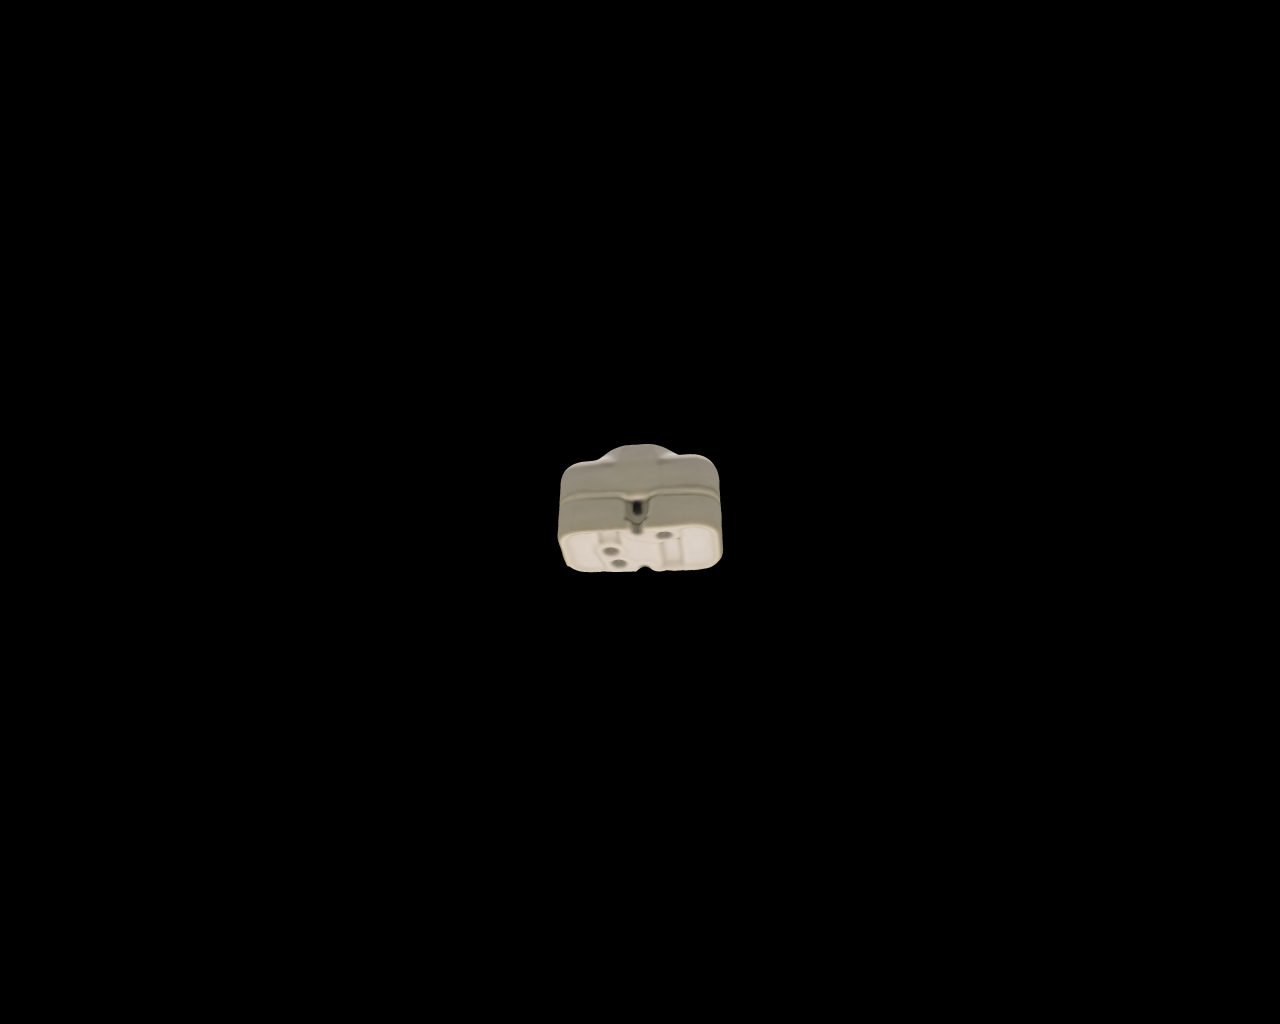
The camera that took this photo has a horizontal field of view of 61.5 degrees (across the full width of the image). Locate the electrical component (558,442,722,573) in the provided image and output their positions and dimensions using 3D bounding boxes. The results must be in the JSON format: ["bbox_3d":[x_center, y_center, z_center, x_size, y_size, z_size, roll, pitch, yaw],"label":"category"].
[{"bbox_3d":[0.001,-0.003,0.650,0.095,0.059,0.053,-3,-32,5],"label":"electrical component"}]
